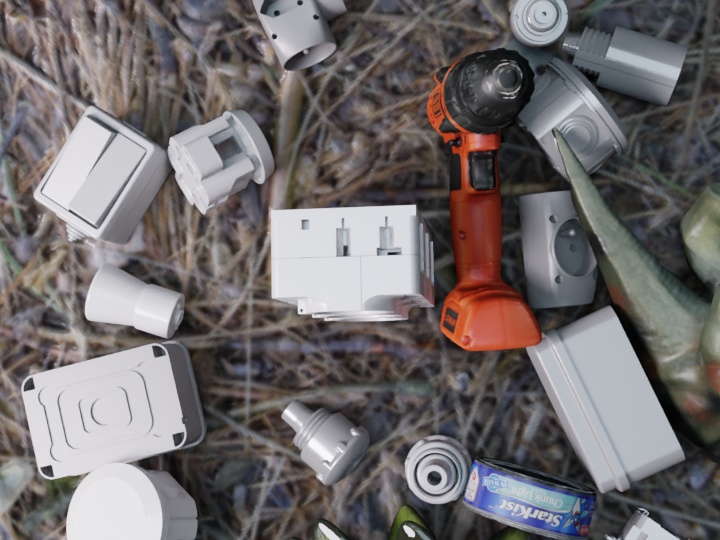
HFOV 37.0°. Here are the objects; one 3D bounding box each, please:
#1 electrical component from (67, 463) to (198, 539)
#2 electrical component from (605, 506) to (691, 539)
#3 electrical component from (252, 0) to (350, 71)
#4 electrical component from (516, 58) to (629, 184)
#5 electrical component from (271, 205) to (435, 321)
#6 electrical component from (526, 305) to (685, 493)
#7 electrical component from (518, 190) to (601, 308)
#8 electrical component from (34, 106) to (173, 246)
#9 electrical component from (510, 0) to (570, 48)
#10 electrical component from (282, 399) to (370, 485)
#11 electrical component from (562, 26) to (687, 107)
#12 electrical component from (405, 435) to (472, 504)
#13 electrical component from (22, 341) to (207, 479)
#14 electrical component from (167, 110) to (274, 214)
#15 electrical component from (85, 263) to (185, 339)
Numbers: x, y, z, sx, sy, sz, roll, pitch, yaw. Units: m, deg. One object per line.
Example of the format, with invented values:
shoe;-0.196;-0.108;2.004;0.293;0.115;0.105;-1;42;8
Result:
electrical component;-0.156;0.173;0.736;0.080;0.051;0.080;-6;76;26
electrical component;0.192;0.199;0.728;0.081;0.042;0.063;33;87;8
electrical component;-0.035;-0.197;0.784;0.079;0.043;0.077;-24;83;5
electrical component;0.142;-0.101;0.736;0.051;0.080;0.080;-39;82;9
electrical component;0.000;0.000;0.711;0.089;0.150;0.061;-2;85;7
electrical component;0.161;0.086;0.721;0.057;0.078;0.113;-25;83;2
electrical component;0.148;-0.015;0.741;0.079;0.044;0.077;-5;90;-31
electrical component;-0.190;-0.063;0.786;0.062;0.061;0.096;33;91;8
electrical component;0.125;-0.176;0.747;0.040;0.078;0.040;1;100;6
electrical component;-0.027;0.117;0.761;0.062;0.048;0.048;39;92;15
electrical component;0.182;-0.147;0.752;0.081;0.043;0.043;19;89;8
electrical component;0.053;0.139;0.739;0.048;0.062;0.048;-1;86;7
electrical component;-0.175;0.100;0.774;0.113;0.057;0.078;-15;84;6
electrical component;-0.099;-0.080;0.771;0.057;0.078;0.058;-30;86;-18
electrical component;-0.162;0.025;0.787;0.065;0.044;0.044;18;88;4
